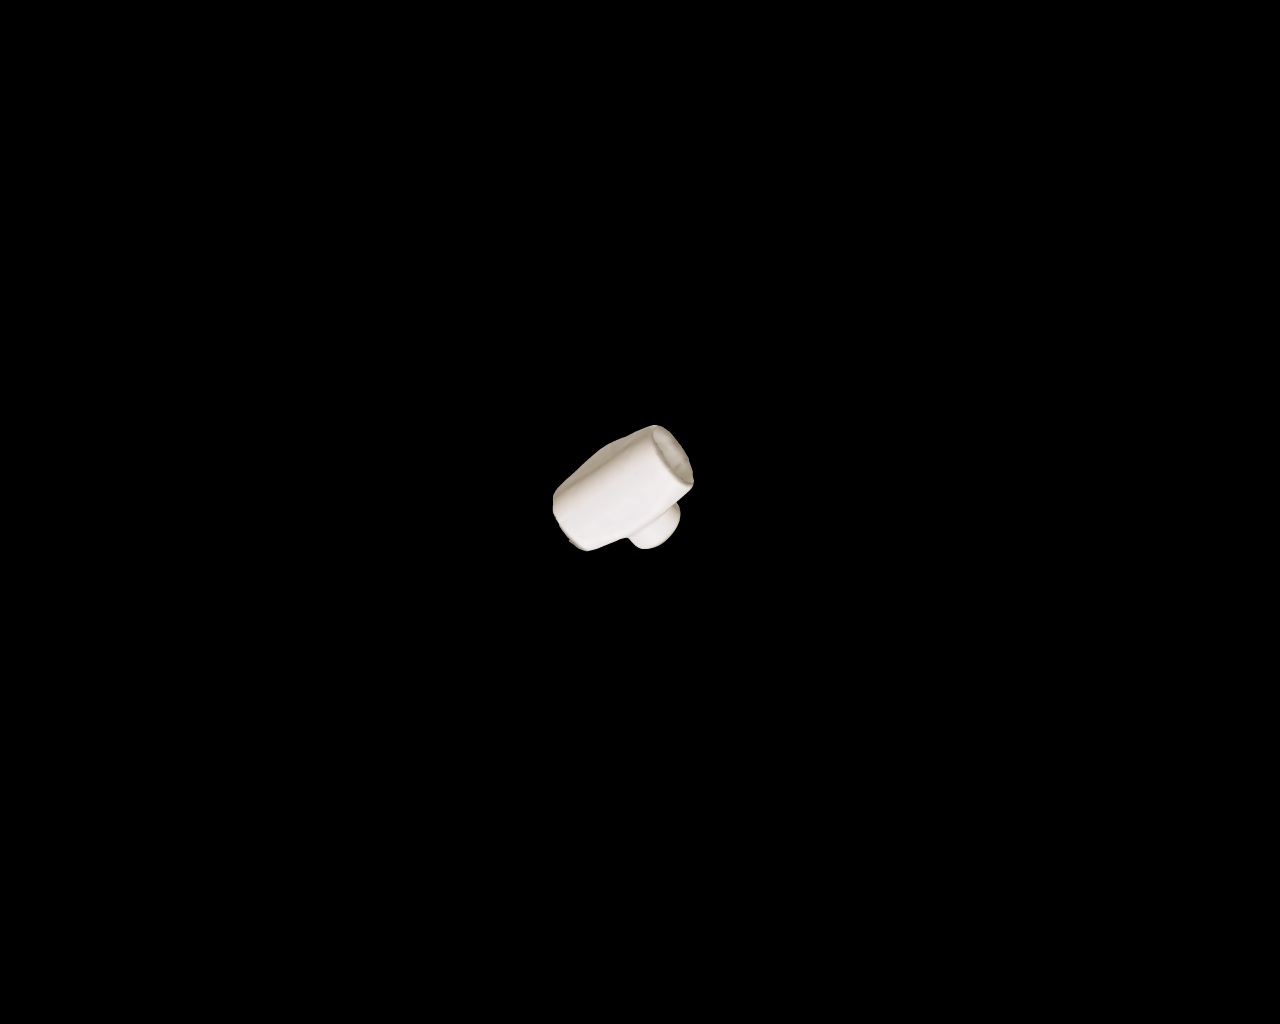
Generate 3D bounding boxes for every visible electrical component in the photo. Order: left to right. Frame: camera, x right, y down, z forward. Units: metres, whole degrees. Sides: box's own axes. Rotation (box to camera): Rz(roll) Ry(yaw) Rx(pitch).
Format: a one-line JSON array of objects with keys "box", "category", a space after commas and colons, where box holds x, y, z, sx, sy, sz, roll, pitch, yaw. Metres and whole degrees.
[{"box": [0.001, -0.003, 0.650, 0.077, 0.079, 0.044, -33, 29, 21], "category": "electrical component"}]
